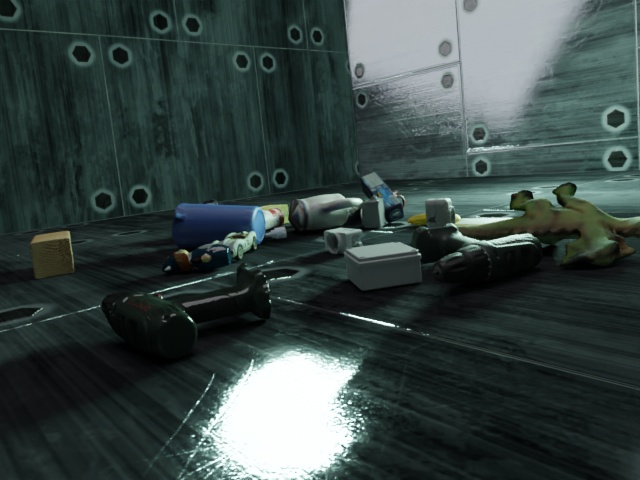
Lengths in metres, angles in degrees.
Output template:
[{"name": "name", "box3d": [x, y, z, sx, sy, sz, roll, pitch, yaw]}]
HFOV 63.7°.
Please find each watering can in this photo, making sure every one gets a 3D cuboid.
[{"name": "watering can", "box3d": [0.005, -0.082, 1.637, 0.225, 0.104, 0.345, -9, -4, -15]}]

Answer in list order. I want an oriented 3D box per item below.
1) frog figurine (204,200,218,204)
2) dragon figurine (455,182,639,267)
[{"name": "frog figurine", "box3d": [-0.389, -0.044, 1.701, 0.137, 0.120, 0.163, 1, 43, -10]}, {"name": "dragon figurine", "box3d": [0.445, -0.013, 0.947, 0.410, 0.121, 0.246, -12, 16, 6]}]
